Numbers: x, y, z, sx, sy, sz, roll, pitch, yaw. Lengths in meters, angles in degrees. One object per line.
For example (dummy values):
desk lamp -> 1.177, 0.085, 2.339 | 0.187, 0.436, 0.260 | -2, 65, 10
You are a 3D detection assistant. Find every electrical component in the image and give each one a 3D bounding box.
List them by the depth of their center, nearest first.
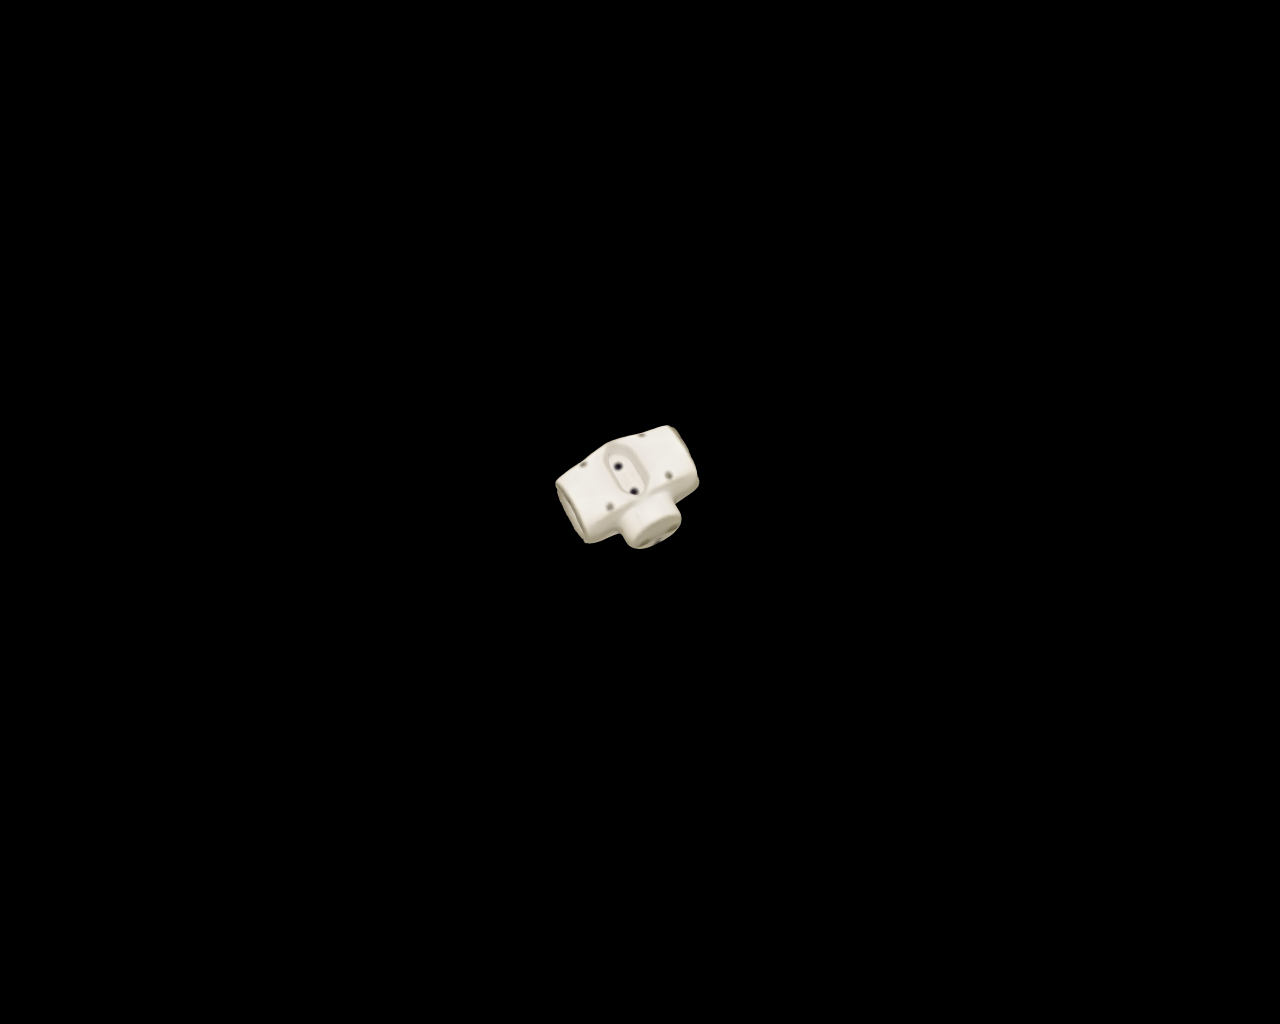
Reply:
electrical component -> 0.001, -0.003, 0.650 | 0.077, 0.079, 0.043 | -26, -20, -11
